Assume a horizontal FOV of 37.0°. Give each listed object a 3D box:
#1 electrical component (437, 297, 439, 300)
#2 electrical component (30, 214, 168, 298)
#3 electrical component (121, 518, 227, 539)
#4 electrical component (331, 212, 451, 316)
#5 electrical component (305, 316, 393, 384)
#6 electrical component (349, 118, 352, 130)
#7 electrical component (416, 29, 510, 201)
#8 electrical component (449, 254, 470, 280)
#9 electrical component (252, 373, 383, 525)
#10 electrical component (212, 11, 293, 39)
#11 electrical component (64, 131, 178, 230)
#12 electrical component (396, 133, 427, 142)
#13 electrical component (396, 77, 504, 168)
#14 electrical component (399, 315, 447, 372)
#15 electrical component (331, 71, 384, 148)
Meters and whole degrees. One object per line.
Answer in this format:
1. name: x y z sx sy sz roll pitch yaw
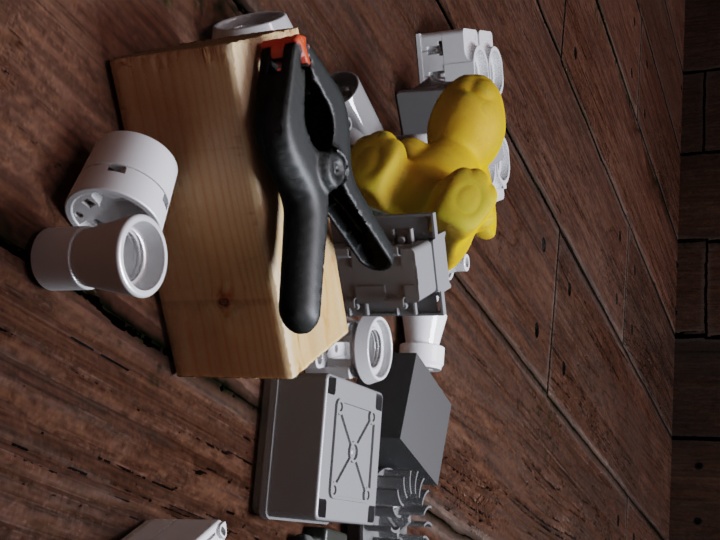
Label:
1. electrical component: 0.044 -0.004 1.008 0.080 0.051 0.080 -2 90 -66
2. electrical component: -0.142 -0.007 0.576 0.044 0.065 0.044 -1 90 -66
3. electrical component: -0.117 0.186 0.633 0.096 0.061 0.061 -25 111 -73
4. electrical component: 0.000 0.000 0.824 0.063 0.121 0.078 -26 112 -61
5. electrical component: -0.009 0.064 0.878 0.078 0.057 0.058 -2 90 -66
6. electrical component: -0.044 -0.103 0.782 0.043 0.081 0.043 -2 90 -66
7. electrical component: 0.115 -0.163 1.167 0.105 0.060 0.186 -22 109 -64
8. electrical component: 0.077 -0.007 1.068 0.048 0.062 0.048 -2 90 -66
9. electrical component: -0.030 0.139 0.827 0.109 0.056 0.108 31 60 -62
10. electrical component: -0.072 -0.147 0.755 0.078 0.058 0.057 -50 136 -56
11. electrical component: -0.134 -0.046 0.614 0.055 0.055 0.047 60 33 -46
12. electrical component: 0.038 -0.088 1.006 0.083 0.047 0.075 -20 107 -65
13. electrical component: 0.091 -0.142 1.069 0.048 0.100 0.099 -34 119 -48
14. electrical component: 0.061 0.069 1.048 0.045 0.045 0.055 31 61 -62
15. electrical component: -0.012 -0.111 0.900 0.077 0.044 0.079 59 37 -46
